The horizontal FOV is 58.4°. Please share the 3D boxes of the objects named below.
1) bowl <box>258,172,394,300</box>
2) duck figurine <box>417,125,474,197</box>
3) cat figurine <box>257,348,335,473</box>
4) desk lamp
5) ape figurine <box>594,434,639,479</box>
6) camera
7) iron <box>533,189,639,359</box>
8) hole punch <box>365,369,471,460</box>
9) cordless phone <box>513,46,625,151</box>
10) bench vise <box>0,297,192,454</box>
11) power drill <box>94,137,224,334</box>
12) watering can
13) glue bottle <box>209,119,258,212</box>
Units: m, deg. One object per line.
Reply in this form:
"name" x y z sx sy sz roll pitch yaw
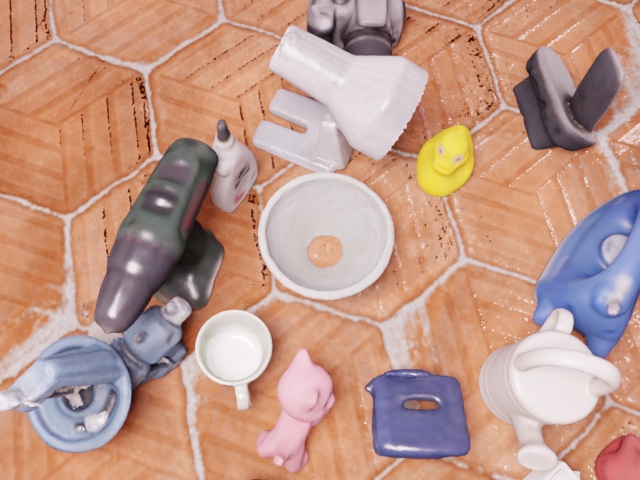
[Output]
"bowl" 0.007 0.003 0.729 0.167 0.075 0.167 1 71 -2
"duck figurine" 0.176 -0.119 0.772 0.077 0.086 0.105 28 72 7
"cat figurine" -0.024 0.192 0.639 0.067 0.118 0.128 22 71 6
"desk lamp" 0.015 -0.165 0.713 0.203 0.213 0.118 22 71 5
"ape figurine" 0.362 0.260 0.646 0.076 0.092 0.078 3 71 -1
"camera" 0.052 -0.287 0.817 0.143 0.101 0.137 1 71 -2
"iron" 0.373 0.012 0.706 0.118 0.141 0.258 32 73 9
"hole punch" 0.110 0.199 0.657 0.108 0.091 0.101 1 71 -2
"cordless phone" 0.340 -0.213 0.759 0.094 0.185 0.147 -13 72 -7
"bench vise" -0.237 0.126 0.599 0.121 0.220 0.207 27 72 7
"power drill" -0.168 0.011 0.648 0.075 0.208 0.230 14 71 3
"watering can" 0.250 0.158 0.622 0.101 0.194 0.173 -1 71 -2
"glue bottle" -0.112 -0.098 0.706 0.037 0.173 0.078 25 72 7
